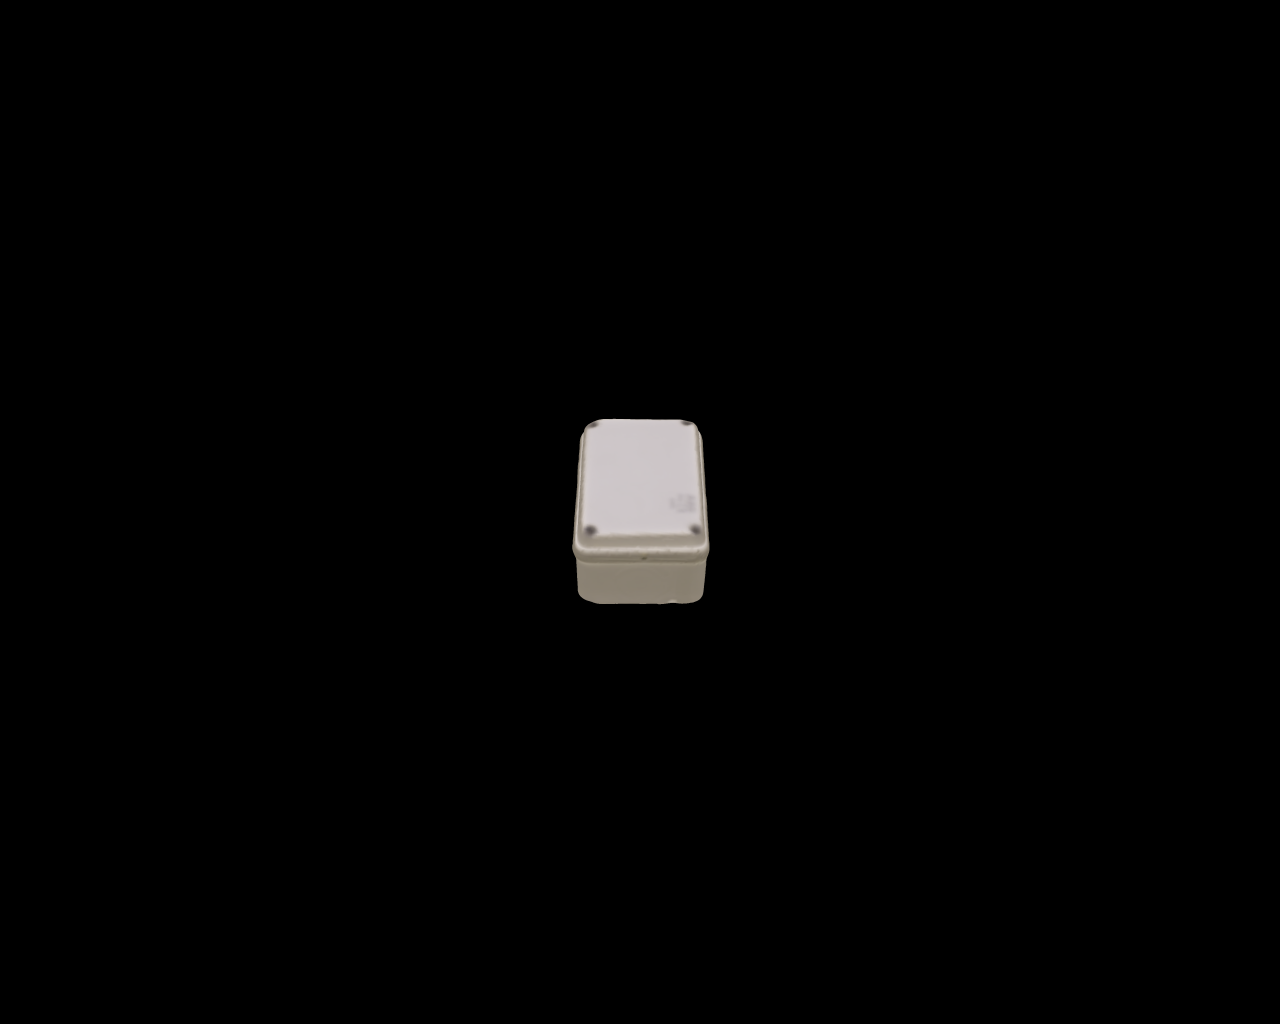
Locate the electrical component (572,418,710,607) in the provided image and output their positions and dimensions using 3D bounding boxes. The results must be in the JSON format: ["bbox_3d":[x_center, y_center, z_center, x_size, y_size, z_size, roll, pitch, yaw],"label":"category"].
[{"bbox_3d":[0.001,-0.003,0.650,0.078,0.057,0.113,0,44,0],"label":"electrical component"}]
